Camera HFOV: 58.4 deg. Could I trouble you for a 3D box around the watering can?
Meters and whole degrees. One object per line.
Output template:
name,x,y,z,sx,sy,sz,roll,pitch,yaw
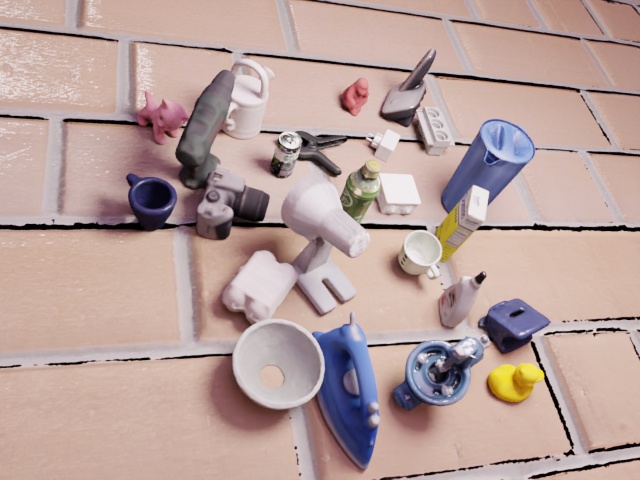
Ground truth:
watering can,-0.168,-0.339,1.320,0.101,0.194,0.173,15,53,-8

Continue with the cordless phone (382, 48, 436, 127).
cordless phone,0.242,-0.409,1.512,0.094,0.185,0.148,23,52,-2

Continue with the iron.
iron,0.066,0.260,1.017,0.119,0.141,0.258,-4,58,-21

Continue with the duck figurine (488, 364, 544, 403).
duck figurine,0.399,0.278,1.152,0.105,0.086,0.077,4,55,-16

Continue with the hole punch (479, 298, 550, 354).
hole punch,0.415,0.174,1.226,0.109,0.091,0.101,-19,64,-28

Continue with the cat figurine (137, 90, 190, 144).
cat figurine,-0.345,-0.280,1.268,0.127,0.117,0.067,42,54,13

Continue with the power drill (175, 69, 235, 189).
power drill,-0.241,-0.218,1.202,0.075,0.208,0.229,19,53,-5

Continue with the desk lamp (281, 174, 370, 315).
desk lamp,0.010,0.004,1.130,0.118,0.213,0.203,-28,69,-32

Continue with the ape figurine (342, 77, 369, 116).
ape figurine,0.100,-0.387,1.507,0.078,0.092,0.076,-17,63,-28

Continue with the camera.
camera,-0.178,-0.077,1.194,0.137,0.100,0.143,15,53,-8

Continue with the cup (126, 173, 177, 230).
cup,-0.343,-0.071,1.138,0.117,0.095,0.092,40,54,11

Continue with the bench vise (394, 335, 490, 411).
bench vise,0.243,0.213,1.060,0.121,0.219,0.208,38,53,10

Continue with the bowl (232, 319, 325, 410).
bowl,-0.080,0.232,1.030,0.168,0.074,0.167,9,54,-13

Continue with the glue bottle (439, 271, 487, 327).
glue bottle,0.297,0.111,1.178,0.037,0.173,0.078,6,55,-14

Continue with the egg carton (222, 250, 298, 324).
egg carton,-0.116,0.091,1.118,0.107,0.069,0.150,31,53,4
